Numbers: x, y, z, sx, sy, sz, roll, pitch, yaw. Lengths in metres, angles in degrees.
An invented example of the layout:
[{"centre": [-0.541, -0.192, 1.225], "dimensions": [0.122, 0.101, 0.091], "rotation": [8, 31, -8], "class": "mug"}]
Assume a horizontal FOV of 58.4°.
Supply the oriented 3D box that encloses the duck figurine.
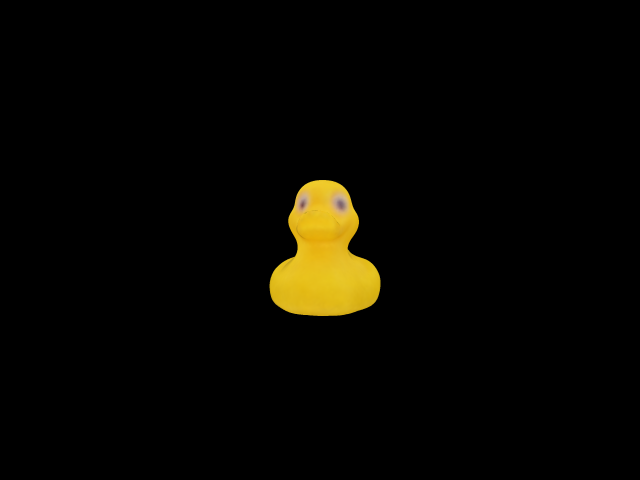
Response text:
[{"centre": [0.004, 0.001, 0.400], "dimensions": [0.077, 0.086, 0.105], "rotation": [1, 5, 8], "class": "duck figurine"}]
